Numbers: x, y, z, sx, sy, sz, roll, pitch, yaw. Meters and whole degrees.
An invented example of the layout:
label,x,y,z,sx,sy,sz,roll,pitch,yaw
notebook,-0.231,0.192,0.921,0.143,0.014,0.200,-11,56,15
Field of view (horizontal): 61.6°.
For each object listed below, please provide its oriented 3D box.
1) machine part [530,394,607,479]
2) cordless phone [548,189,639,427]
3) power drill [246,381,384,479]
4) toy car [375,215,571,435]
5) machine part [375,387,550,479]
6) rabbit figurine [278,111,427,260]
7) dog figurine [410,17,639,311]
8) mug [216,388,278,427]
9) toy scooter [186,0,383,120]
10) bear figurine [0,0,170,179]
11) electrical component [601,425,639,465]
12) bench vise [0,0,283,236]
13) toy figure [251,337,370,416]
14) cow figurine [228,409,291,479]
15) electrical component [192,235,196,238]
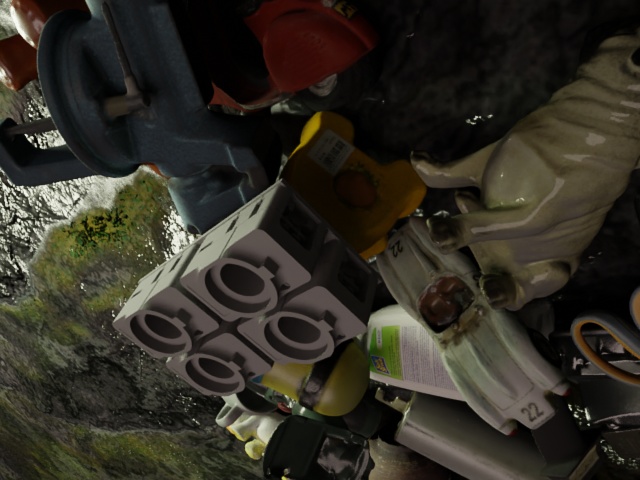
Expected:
label,x,y,z,sx,sy,sz,roll,pitch,yaw
machine part,0.240,0.188,0.537,0.138,0.084,0.039,60,158,-10
cordless phone,0.249,0.049,0.422,0.147,0.089,0.184,-12,107,38
power drill,-0.029,0.194,0.616,0.232,0.086,0.207,22,180,-9
toy car,0.121,0.064,0.454,0.073,0.056,0.202,-50,53,25
machine part,0.174,0.228,0.602,0.243,0.079,0.079,22,134,14
rabbit figurine,-0.001,-0.001,0.490,0.122,0.162,0.173,29,154,-9
dog figurine,0.184,-0.042,0.372,0.190,0.121,0.172,-30,141,26
mug,-0.104,0.214,0.749,0.081,0.109,0.107,38,149,-7
toy scooter,-0.044,-0.159,0.423,0.184,0.075,0.135,-7,123,41
bear figurine,-0.184,-0.125,0.502,0.120,0.132,0.195,-14,111,44
electrical component,0.314,0.189,0.522,0.094,0.021,0.063,49,135,-10
bench vise,-0.157,-0.076,0.416,0.241,0.129,0.223,-8,135,13
toy figure,-0.039,0.114,0.533,0.180,0.089,0.082,21,131,-1
cow figurine,-0.077,0.271,0.795,0.168,0.098,0.068,17,141,45
electrical component,-0.085,-0.026,0.553,0.045,0.102,0.078,33,107,51
